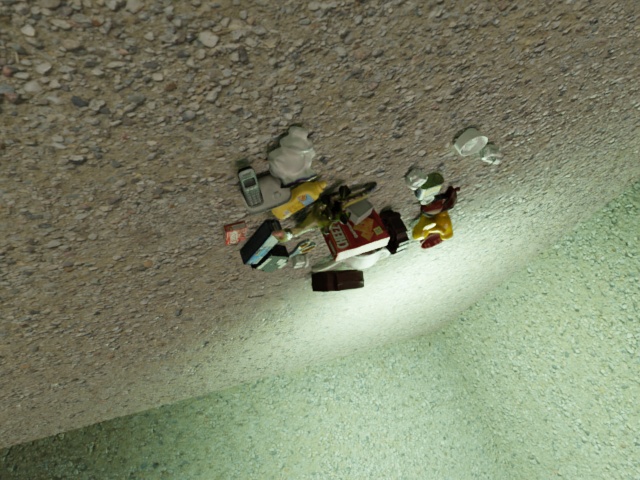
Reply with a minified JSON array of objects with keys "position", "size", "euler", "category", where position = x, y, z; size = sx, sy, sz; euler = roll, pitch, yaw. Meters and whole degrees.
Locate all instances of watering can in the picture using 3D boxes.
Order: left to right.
[{"position":[0.137,0.066,2.177],"size":[0.348,0.106,0.220],"euler":[-11,155,-8],"category":"watering can"}]

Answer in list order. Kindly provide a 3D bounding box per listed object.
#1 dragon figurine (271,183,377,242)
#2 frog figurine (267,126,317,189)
[{"position":[0.005,-0.089,1.772],"size":[0.415,0.122,0.240],"euler":[-28,-174,-40],"category":"dragon figurine"},{"position":[-0.080,-0.240,1.430],"size":[0.137,0.125,0.156],"euler":[-11,116,-7],"category":"frog figurine"}]
